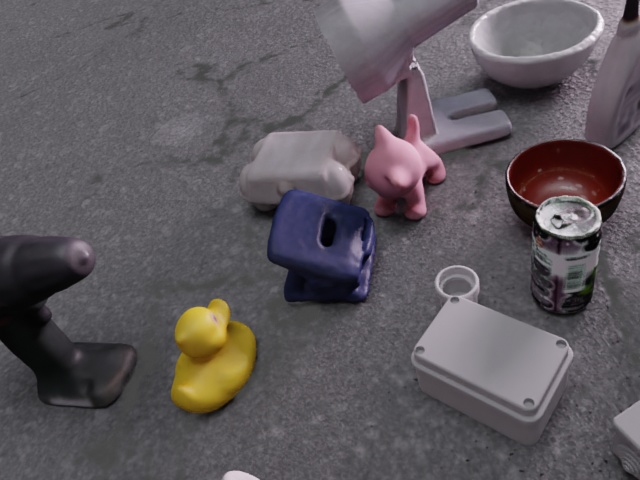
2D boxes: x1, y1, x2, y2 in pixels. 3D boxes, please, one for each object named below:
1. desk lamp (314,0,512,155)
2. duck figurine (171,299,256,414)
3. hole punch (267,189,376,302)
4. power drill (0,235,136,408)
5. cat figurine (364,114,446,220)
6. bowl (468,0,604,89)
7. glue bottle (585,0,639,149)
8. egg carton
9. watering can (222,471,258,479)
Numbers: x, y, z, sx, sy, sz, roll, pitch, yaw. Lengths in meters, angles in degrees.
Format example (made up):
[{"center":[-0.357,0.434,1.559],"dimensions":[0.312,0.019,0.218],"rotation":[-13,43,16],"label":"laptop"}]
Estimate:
[{"center":[0.113,-0.210,0.684],"dimensions":[0.203,0.214,0.117],"rotation":[-15,44,4],"label":"desk lamp"},{"center":[-0.111,0.105,0.545],"dimensions":[0.077,0.086,0.105],"rotation":[11,52,27],"label":"duck figurine"},{"center":[0.006,0.002,0.602],"dimensions":[0.101,0.091,0.108],"rotation":[-3,47,16],"label":"hole punch"},{"center":[-0.266,0.075,0.538],"dimensions":[0.229,0.209,0.075],"rotation":[-2,47,17],"label":"power drill"},{"center":[0.090,-0.086,0.641],"dimensions":[0.067,0.118,0.128],"rotation":[10,51,26],"label":"cat figurine"},{"center":[0.285,-0.253,0.768],"dimensions":[0.167,0.075,0.167],"rotation":[-9,45,10],"label":"bowl"},{"center":[0.327,-0.185,0.617],"dimensions":[0.078,0.173,0.037],"rotation":[-36,47,-17],"label":"glue bottle"},{"center":[-0.025,-0.083,0.711],"dimensions":[0.150,0.069,0.107],"rotation":[1,48,19],"label":"egg carton"},{"center":[-0.097,0.222,0.348],"dimensions":[0.100,0.194,0.173],"rotation":[7,50,25],"label":"watering can"}]
